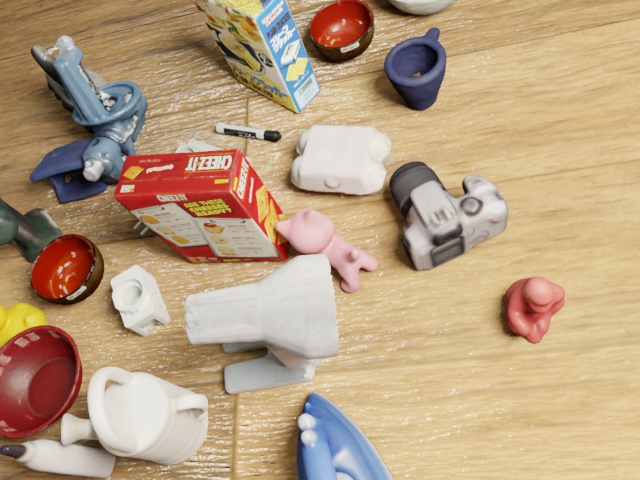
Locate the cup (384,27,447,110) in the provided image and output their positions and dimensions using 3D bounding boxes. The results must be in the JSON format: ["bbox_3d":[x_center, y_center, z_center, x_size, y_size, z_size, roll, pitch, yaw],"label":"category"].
[{"bbox_3d":[0.156,-0.257,0.881,0.091,0.095,0.118,22,72,25],"label":"cup"}]

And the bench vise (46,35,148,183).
[{"bbox_3d":[-0.354,-0.208,0.932,0.121,0.220,0.207,-21,61,6],"label":"bench vise"}]

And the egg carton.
[{"bbox_3d":[0.031,-0.118,0.863,0.150,0.069,0.107,5,66,18],"label":"egg carton"}]

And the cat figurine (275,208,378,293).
[{"bbox_3d":[0.007,0.003,0.782,0.127,0.118,0.067,30,76,27],"label":"cat figurine"}]

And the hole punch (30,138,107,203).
[{"bbox_3d":[-0.434,-0.131,0.992,0.108,0.091,0.101,-15,61,9],"label":"hole punch"}]

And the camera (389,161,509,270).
[{"bbox_3d":[0.161,-0.052,0.775,0.143,0.101,0.136,-27,60,2],"label":"camera"}]

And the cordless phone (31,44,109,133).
[{"bbox_3d":[-0.451,-0.297,1.024,0.094,0.185,0.147,-45,61,-8],"label":"cordless phone"}]

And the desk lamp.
[{"bbox_3d":[-0.059,0.108,0.694,0.203,0.214,0.118,-14,61,9],"label":"desk lamp"}]

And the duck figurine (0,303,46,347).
[{"bbox_3d":[-0.488,0.126,0.883,0.104,0.086,0.077,-8,63,13],"label":"duck figurine"}]

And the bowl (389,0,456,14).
[{"bbox_3d":[0.181,-0.442,0.977,0.167,0.075,0.167,-6,63,13],"label":"bowl"}]

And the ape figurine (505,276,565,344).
[{"bbox_3d":[0.259,0.073,0.689,0.078,0.092,0.076,-23,60,4],"label":"ape figurine"}]

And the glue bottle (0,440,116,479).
[{"bbox_3d":[-0.335,0.271,0.716,0.078,0.173,0.037,-1,64,16],"label":"glue bottle"}]

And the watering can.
[{"bbox_3d":[-0.229,0.218,0.700,0.173,0.194,0.100,-35,60,-3],"label":"watering can"}]

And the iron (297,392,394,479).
[{"bbox_3d":[0.016,0.276,0.631,0.118,0.142,0.258,-25,60,3],"label":"iron"}]

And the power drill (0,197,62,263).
[{"bbox_3d":[-0.522,-0.054,0.911,0.076,0.209,0.229,-46,61,-9],"label":"power drill"}]
